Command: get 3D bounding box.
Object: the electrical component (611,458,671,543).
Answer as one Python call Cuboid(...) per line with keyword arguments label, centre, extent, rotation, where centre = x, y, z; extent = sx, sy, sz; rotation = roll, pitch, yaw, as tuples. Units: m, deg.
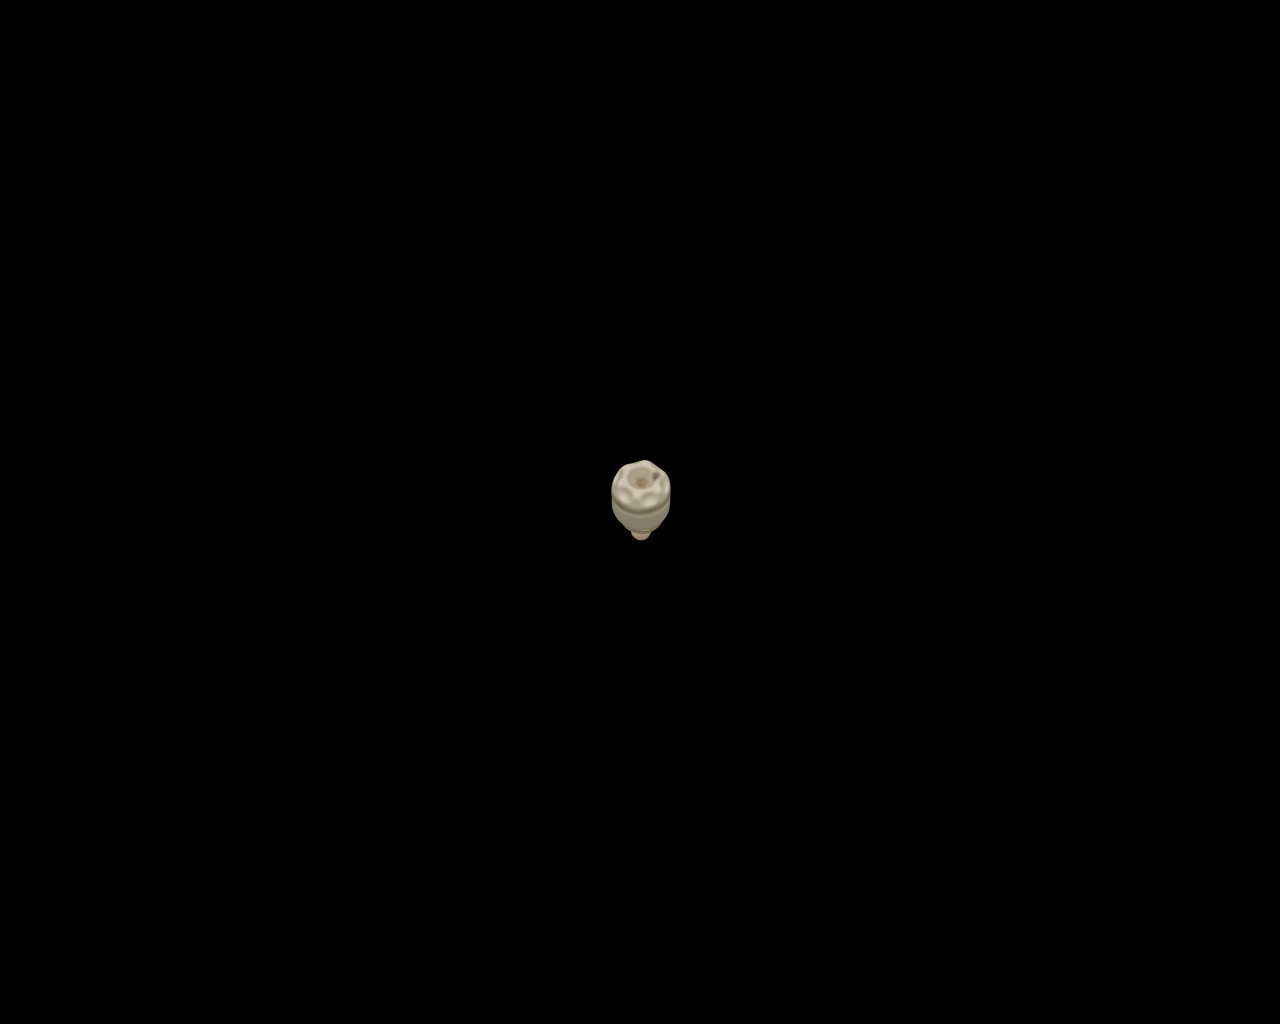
Cuboid(label="electrical component", centre=(0.001, -0.003, 0.650), extent=(0.035, 0.035, 0.061), rotation=(0, -36, 0))
